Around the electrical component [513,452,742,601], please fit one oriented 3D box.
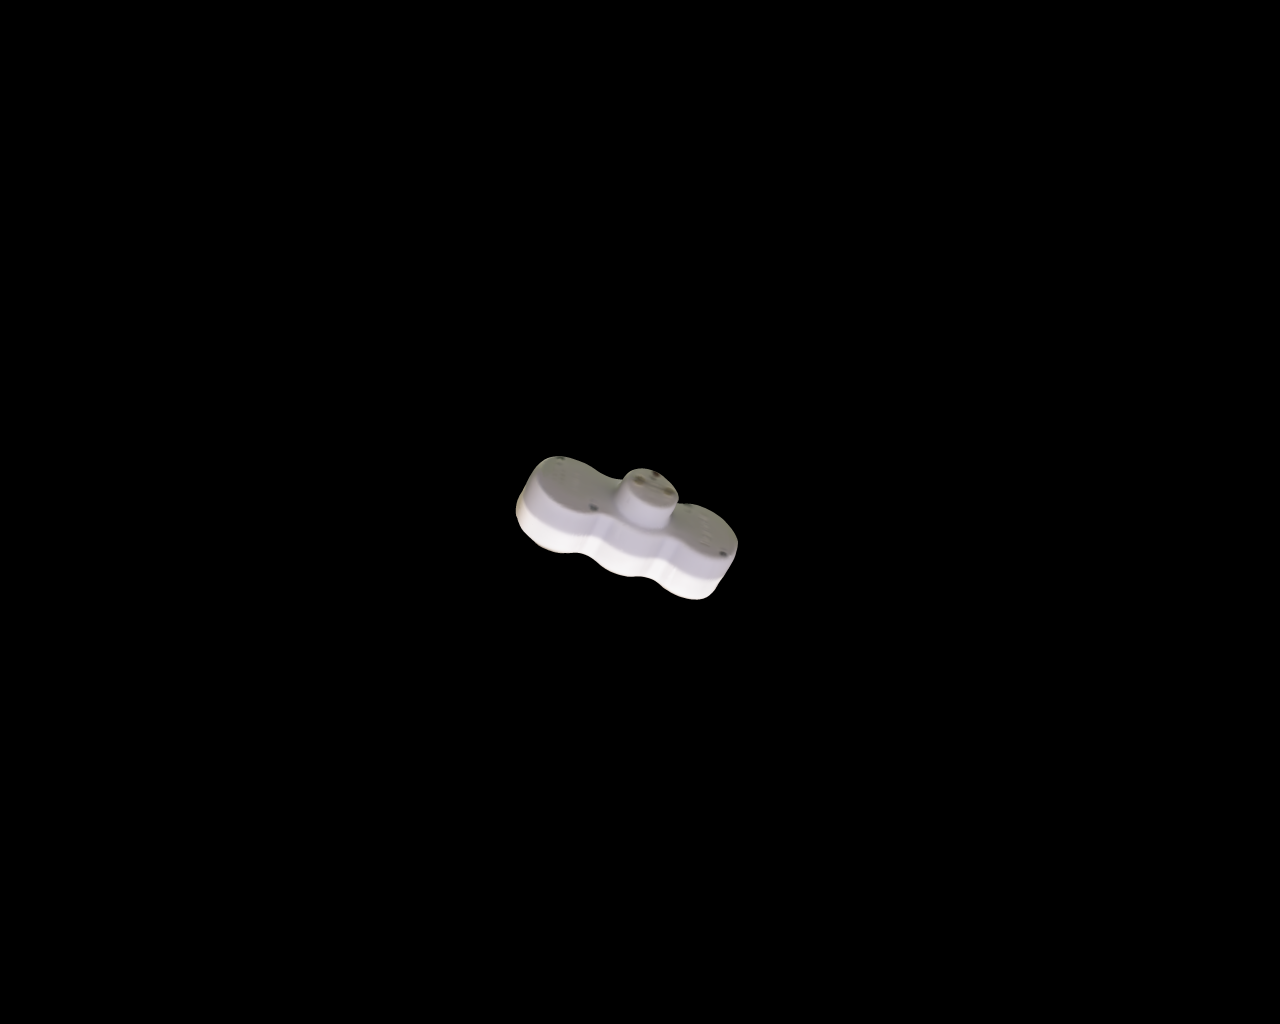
[{"bbox_3d":[0.001,-0.003,0.650,0.138,0.073,0.052,21,35,-15],"label":"electrical component"}]
